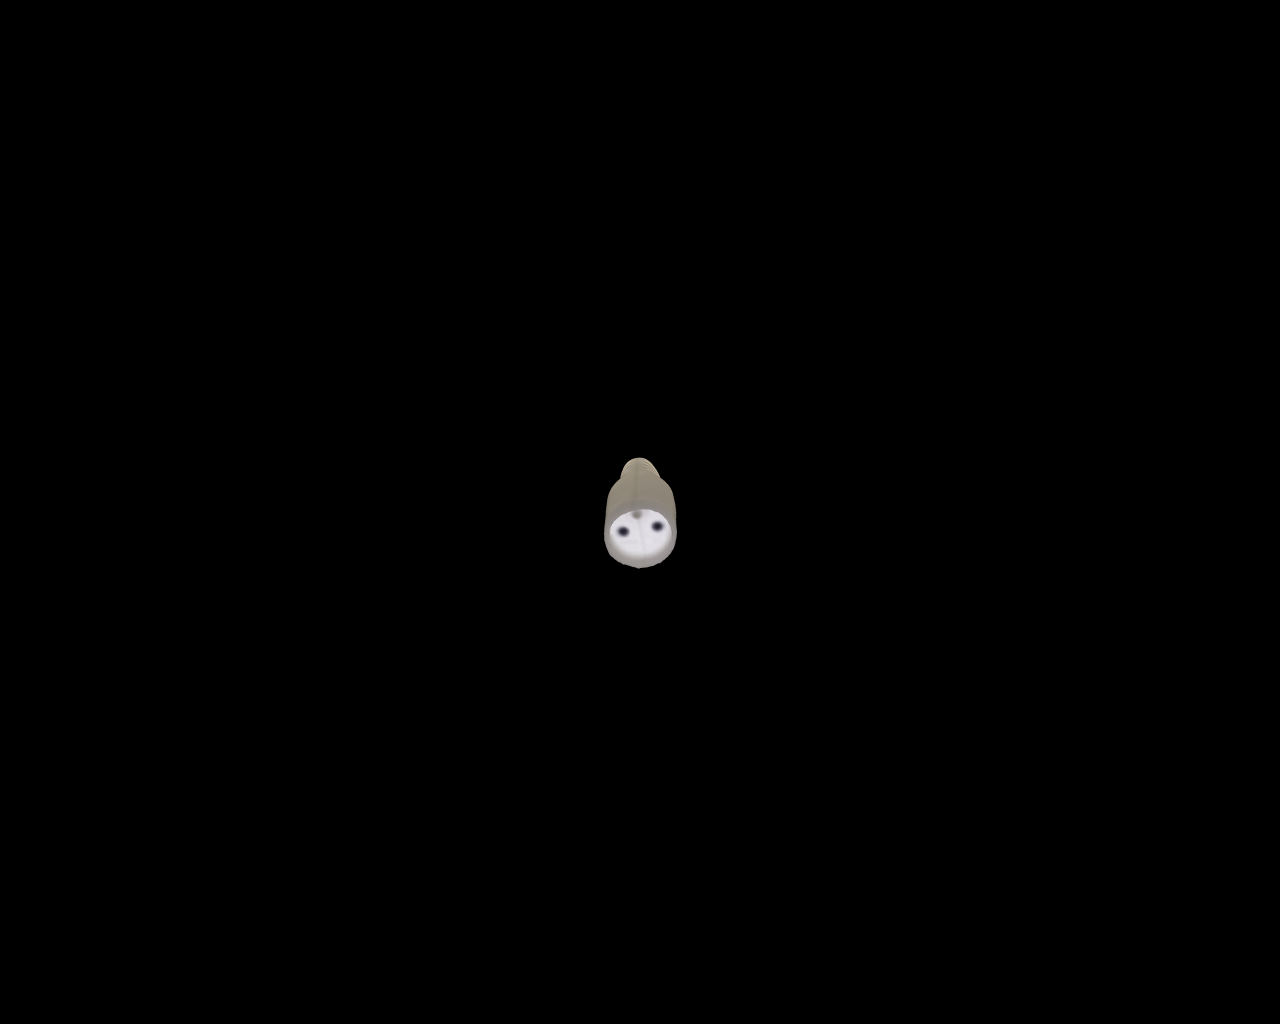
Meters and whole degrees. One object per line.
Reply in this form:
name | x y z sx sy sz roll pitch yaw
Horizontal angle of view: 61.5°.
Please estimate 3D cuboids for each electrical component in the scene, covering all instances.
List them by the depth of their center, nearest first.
electrical component | 0.001 -0.003 0.650 0.043 0.043 0.081 0 28 0
